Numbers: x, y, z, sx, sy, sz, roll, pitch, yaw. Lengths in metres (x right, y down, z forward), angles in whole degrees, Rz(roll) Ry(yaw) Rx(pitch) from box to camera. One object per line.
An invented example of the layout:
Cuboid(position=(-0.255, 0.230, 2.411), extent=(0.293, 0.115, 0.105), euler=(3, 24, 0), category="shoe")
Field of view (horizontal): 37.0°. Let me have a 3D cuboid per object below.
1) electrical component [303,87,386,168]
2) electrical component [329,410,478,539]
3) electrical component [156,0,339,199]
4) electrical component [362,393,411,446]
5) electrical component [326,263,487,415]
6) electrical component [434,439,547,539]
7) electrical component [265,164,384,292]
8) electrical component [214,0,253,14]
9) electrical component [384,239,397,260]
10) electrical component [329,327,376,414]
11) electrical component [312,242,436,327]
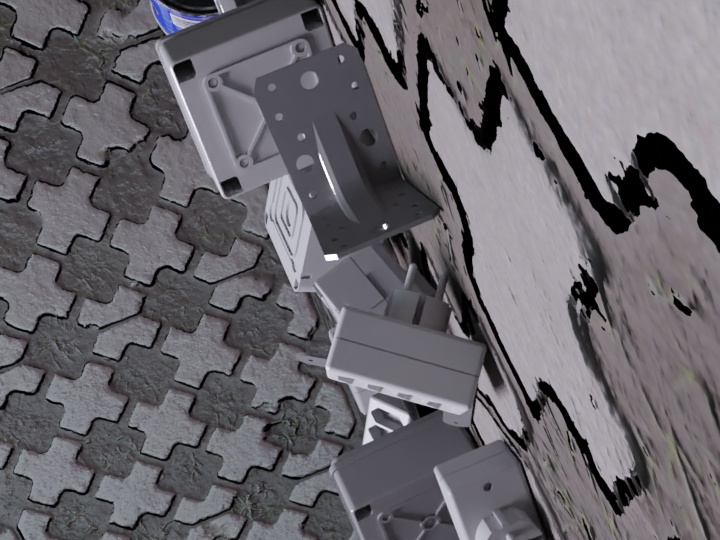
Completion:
Cuboid(position=(-0.010, -0.080, 0.665), extent=(0.045, 0.045, 0.055), euler=(-136, 24, -78), category="electrical component")
Cuboid(position=(0.044, 0.177, 0.838), extent=(0.056, 0.109, 0.108), euler=(-122, 10, -49), category="electrical component")
Cuboid(position=(-0.067, -0.120, 0.730), extent=(0.056, 0.109, 0.108), euler=(-124, 12, -55), category="electrical component")
Cuboid(position=(0.044, 0.154, 1.014), extent=(0.047, 0.076, 0.083), euler=(21, 112, 32), category="electrical component")
Cuboid(position=(0.030, 0.034, 0.615), extent=(0.047, 0.083, 0.075), euler=(93, -168, -79), category="electrical component")
Cuboid(position=(0.087, 0.159, 0.644), extent=(0.075, 0.047, 0.083), euler=(-127, 16, -73), category="electrical component")
Cuboid(position=(-0.026, -0.041, 0.793), extent=(0.113, 0.057, 0.078), euler=(-119, 35, -53), category="electrical component")
Cuboid(position=(-0.076, -0.202, 0.774), extent=(0.058, 0.057, 0.078), euler=(-146, 35, -82), category="electrical component")
Cuboid(position=(0.000, 0.000, 0.844), extent=(0.045, 0.055, 0.045), euler=(158, 90, -85), category="electrical component")
Cuboid(position=(0.010, 0.083, 1.063), extent=(0.096, 0.062, 0.061), euler=(-119, 8, -53), category="electrical component")
Cuboid(position=(0.018, 0.030, 0.730), extent=(0.061, 0.061, 0.096), euler=(50, 174, 25), category="electrical component")
